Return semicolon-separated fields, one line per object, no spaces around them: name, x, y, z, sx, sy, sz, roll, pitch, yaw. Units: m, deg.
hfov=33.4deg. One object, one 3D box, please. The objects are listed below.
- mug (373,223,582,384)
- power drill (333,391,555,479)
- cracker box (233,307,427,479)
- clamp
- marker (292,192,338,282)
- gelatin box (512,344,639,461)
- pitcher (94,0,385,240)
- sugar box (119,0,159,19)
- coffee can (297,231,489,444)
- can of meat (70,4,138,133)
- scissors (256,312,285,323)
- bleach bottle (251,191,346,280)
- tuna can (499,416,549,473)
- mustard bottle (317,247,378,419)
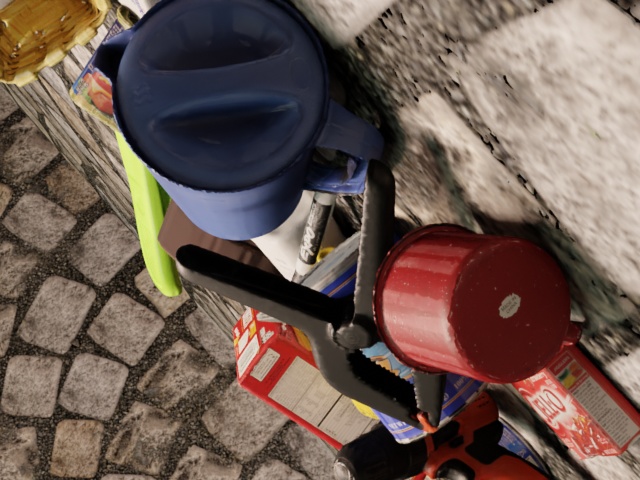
mug;0.099;0.041;0.618;0.117;0.093;0.082;21;174;-22
power drill;0.125;0.197;0.840;0.188;0.184;0.057;38;126;33
cracker box;0.016;0.149;1.095;0.213;0.072;0.164;34;-173;-13
clamp;0.013;0.052;0.707;0.210;0.165;0.036;59;-150;-28
marker;-0.006;0.001;0.880;0.020;0.020;0.121;43;135;31
gelatin box;0.164;0.105;0.691;0.073;0.030;0.089;48;168;8
pitcher;-0.052;-0.068;0.752;0.149;0.145;0.243;62;174;9
sugar box;-0.172;-0.241;0.819;0.176;0.048;0.093;43;168;15
coffee can;0.053;0.068;0.811;0.140;0.102;0.103;50;169;-5
can of meat;-0.142;-0.130;0.877;0.102;0.084;0.057;34;-159;-14
scissors;0.040;0.033;0.720;0.202;0.016;0.096;7;131;22
bleach bottle;0.020;0.053;1.003;0.103;0.068;0.250;35;164;53
tuna can;0.169;0.200;0.975;0.086;0.033;0.086;48;169;13
mustard bottle;0.044;0.078;0.921;0.096;0.058;0.191;-11;131;24
